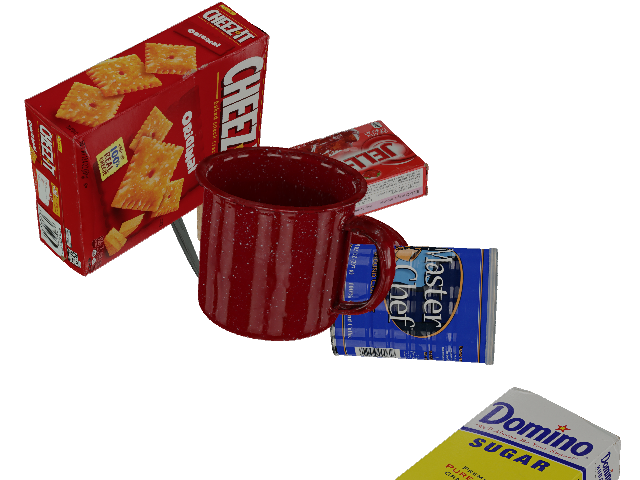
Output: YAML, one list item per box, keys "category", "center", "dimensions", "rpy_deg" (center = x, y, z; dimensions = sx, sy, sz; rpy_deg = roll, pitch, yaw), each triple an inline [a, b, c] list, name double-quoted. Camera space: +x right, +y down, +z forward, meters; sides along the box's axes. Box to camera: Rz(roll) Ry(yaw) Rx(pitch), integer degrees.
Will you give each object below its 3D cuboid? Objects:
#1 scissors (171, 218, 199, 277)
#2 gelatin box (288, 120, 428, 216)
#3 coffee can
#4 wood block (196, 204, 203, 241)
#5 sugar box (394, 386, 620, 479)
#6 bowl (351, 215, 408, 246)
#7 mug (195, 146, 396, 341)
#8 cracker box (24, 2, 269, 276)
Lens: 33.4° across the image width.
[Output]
- category: "scissors"
  center: [-0.166, -0.064, 1.205]
  dimensions: [0.016, 0.201, 0.096]
  rpy_deg: [-19, 20, 44]
- category: "gelatin box"
  center: [0.024, -0.051, 0.787]
  dimensions: [0.089, 0.030, 0.073]
  rpy_deg: [-19, 39, -17]
- category: "coffee can"
  center: [0.085, 0.055, 0.947]
  dimensions: [0.140, 0.103, 0.102]
  rpy_deg: [2, 0, 9]
- category: "wood block"
  center: [-0.083, -0.006, 1.356]
  dimensions: [0.090, 0.090, 0.206]
  rpy_deg: [-9, 26, -22]
- category: "sugar box"
  center: [0.111, 0.171, 0.712]
  dimensions: [0.176, 0.048, 0.093]
  rpy_deg: [-33, 39, -31]
- category: "bowl"
  center: [0.014, 0.029, 1.150]
  dimensions: [0.162, 0.055, 0.162]
  rpy_deg: [4, 32, -3]
- category: "mug"
  center: [-0.014, 0.005, 0.582]
  dimensions: [0.117, 0.081, 0.093]
  rpy_deg: [16, 25, 20]
- category: "cracker box"
  center: [-0.143, -0.087, 0.922]
  dimensions: [0.072, 0.164, 0.213]
  rpy_deg: [38, 53, 24]
